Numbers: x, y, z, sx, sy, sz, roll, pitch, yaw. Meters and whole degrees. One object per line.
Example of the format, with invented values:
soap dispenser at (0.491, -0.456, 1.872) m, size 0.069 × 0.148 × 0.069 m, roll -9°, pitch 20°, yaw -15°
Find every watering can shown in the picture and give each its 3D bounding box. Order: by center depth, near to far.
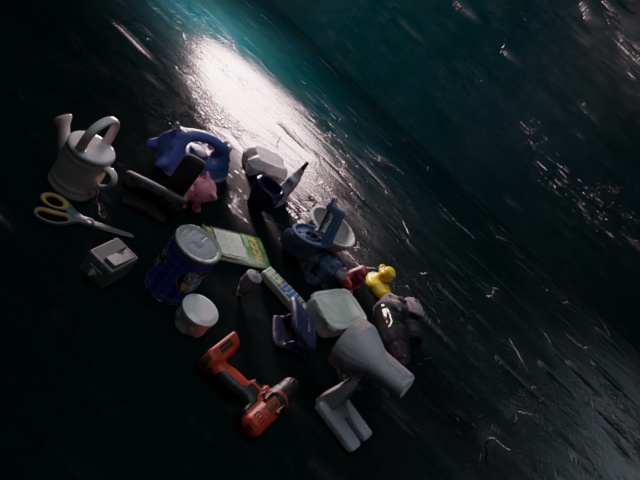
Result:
watering can at (-0.483, -0.185, 1.183) m, size 0.173 × 0.193 × 0.101 m, roll 34°, pitch 29°, yaw -16°

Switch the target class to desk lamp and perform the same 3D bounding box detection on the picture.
desk lamp at (0.086, 0.300, 1.214) m, size 0.203 × 0.213 × 0.118 m, roll 50°, pitch 29°, yaw 15°

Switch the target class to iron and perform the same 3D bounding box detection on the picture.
iron at (-0.317, -0.233, 1.519) m, size 0.259 × 0.141 × 0.118 m, roll 6°, pitch 44°, yaw -48°

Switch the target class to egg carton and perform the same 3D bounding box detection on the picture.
egg carton at (-0.171, -0.233, 1.781) m, size 0.151 × 0.069 × 0.107 m, roll 16°, pitch 37°, yaw -40°

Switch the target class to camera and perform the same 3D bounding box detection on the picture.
camera at (0.241, 0.229, 1.630) m, size 0.144 × 0.100 × 0.136 m, roll 26°, pitch 32°, yaw -29°

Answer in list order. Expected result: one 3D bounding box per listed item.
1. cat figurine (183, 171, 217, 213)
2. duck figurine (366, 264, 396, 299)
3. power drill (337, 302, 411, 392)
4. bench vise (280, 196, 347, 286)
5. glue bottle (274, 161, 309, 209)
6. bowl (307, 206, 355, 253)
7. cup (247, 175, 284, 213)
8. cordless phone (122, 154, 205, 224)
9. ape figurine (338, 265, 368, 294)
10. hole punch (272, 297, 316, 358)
cat figurine at (-0.299, -0.132, 1.425) m, size 0.067 × 0.117 × 0.127 m, roll 18°, pitch 36°, yaw -38°
duck figurine at (0.195, 0.122, 1.737) m, size 0.078 × 0.086 × 0.104 m, roll 16°, pitch 37°, yaw -40°
power drill at (0.131, 0.257, 1.336) m, size 0.076 × 0.208 × 0.229 m, roll 32°, pitch 29°, yaw -18°
bench vise at (0.018, 0.001, 1.536) m, size 0.207 × 0.219 × 0.122 m, roll 42°, pitch 28°, yaw 0°
glue bottle at (-0.086, -0.168, 1.687) m, size 0.037 × 0.173 × 0.078 m, roll 41°, pitch 28°, yaw -1°
bowl at (0.020, -0.019, 1.721) m, size 0.168 × 0.074 × 0.167 m, roll 31°, pitch 30°, yaw -20°
cup at (-0.157, -0.112, 1.603) m, size 0.092 × 0.094 × 0.117 m, roll 18°, pitch 36°, yaw -38°
cordless phone at (-0.354, -0.143, 1.299) m, size 0.148 × 0.184 × 0.094 m, roll 26°, pitch 32°, yaw -28°
ape figurine at (0.100, 0.108, 1.627) m, size 0.078 × 0.092 × 0.076 m, roll 13°, pitch 39°, yaw -43°
hole punch at (-0.048, 0.199, 1.315) m, size 0.101 × 0.091 × 0.108 m, roll 27°, pitch 31°, yaw -26°
